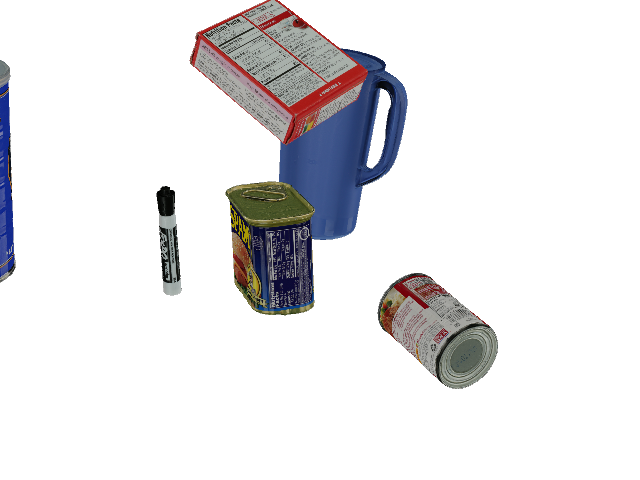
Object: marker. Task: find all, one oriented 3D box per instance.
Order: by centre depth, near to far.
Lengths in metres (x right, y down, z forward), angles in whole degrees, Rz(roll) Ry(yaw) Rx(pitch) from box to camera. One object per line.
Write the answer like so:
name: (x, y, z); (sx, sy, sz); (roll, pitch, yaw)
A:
marker: (-0.156, 0.000, 1.094); (0.020, 0.121, 0.020); (0, 29, 0)

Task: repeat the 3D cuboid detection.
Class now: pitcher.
pitcher: (0.016, -0.126, 1.408); (0.144, 0.243, 0.149); (-2, 23, -18)

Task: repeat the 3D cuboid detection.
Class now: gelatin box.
gelatin box: (-0.027, -0.110, 0.681); (0.089, 0.030, 0.073); (40, 50, 16)

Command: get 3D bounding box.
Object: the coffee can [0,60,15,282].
coffee can: (-0.256, -0.046, 0.705); (0.103, 0.140, 0.103); (4, 22, -2)

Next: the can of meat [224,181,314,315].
can of meat: (-0.041, 0.006, 0.879); (0.057, 0.084, 0.102); (-8, 21, -16)

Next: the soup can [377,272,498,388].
soup can: (0.108, 0.082, 0.985); (0.068, 0.068, 0.102); (0, 25, -32)
